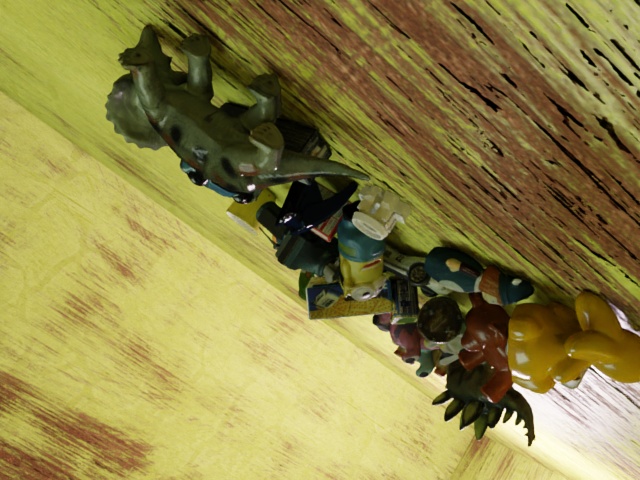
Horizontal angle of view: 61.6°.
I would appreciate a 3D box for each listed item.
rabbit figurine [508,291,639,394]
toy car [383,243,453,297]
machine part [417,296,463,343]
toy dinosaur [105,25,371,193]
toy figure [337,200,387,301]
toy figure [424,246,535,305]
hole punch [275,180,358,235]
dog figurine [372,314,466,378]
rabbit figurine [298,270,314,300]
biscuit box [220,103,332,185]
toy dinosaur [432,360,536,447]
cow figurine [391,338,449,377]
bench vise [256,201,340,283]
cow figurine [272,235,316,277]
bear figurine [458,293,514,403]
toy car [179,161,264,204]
[{"bbox_3d":[0.340,0.131,0.698,0.173,0.122,0.162,12,149,27],"label":"rabbit figurine"},{"bbox_3d":[0.144,0.044,0.949,0.202,0.056,0.073,25,172,40],"label":"toy car"},{"bbox_3d":[0.218,0.140,0.971,0.079,0.079,0.243,31,-178,15],"label":"machine part"},{"bbox_3d":[-0.132,-0.135,0.696,0.405,0.131,0.192,39,152,10],"label":"toy dinosaur"},{"bbox_3d":[0.068,0.018,0.883,0.089,0.082,0.179,-98,0,-57],"label":"toy figure"},{"bbox_3d":[0.227,0.055,0.773,0.155,0.057,0.064,24,-157,34],"label":"toy figure"},{"bbox_3d":[-0.010,-0.057,0.837,0.092,0.115,0.142,28,170,-12],"label":"hole punch"},{"bbox_3d":[0.213,0.173,1.185,0.108,0.191,0.219,40,-159,-39],"label":"dog figurine"},{"bbox_3d":[0.040,0.117,1.345,0.170,0.159,0.121,22,163,-22],"label":"rabbit figurine"},{"bbox_3d":[-0.081,-0.145,0.785,0.203,0.063,0.059,26,166,36],"label":"biscuit box"},{"bbox_3d":[0.342,0.309,1.120,0.105,0.198,0.471,31,170,-2],"label":"toy dinosaur"},{"bbox_3d":[0.236,0.233,1.275,0.085,0.127,0.195,42,164,-30],"label":"cow figurine"},{"bbox_3d":[-0.007,0.006,1.046,0.224,0.128,0.240,27,-172,34],"label":"bench vise"},{"bbox_3d":[-0.026,0.015,1.247,0.167,0.068,0.098,32,-153,14],"label":"cow figurine"},{"bbox_3d":[0.291,0.185,0.939,0.195,0.132,0.120,37,-165,-44],"label":"bear figurine"},{"bbox_3d":[-0.172,-0.143,0.987,0.161,0.109,0.103,28,-164,-28],"label":"toy car"}]
